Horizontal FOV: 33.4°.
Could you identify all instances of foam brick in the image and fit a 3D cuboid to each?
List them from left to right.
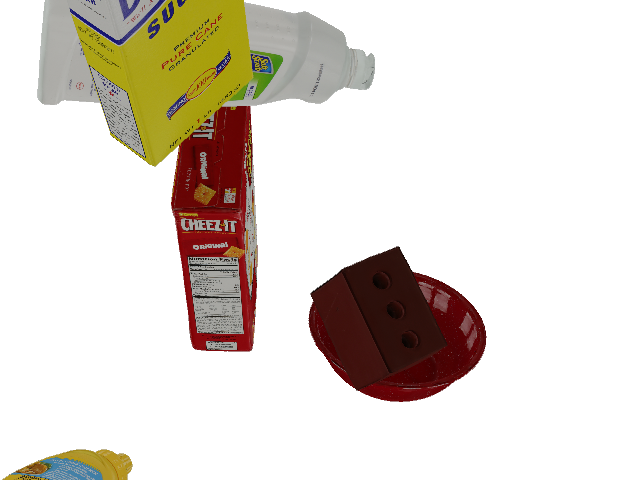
[{"bbox_3d":[0.039,0.054,0.728,0.052,0.078,0.051,-21,-9,-34],"label":"foam brick"}]

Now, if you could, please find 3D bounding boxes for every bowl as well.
[{"bbox_3d":[0.068,0.096,0.979,0.162,0.055,0.162,4,38,-3],"label":"bowl"}]

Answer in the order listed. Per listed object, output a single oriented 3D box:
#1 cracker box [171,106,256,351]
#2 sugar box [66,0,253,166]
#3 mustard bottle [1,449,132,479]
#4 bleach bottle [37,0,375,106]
[{"bbox_3d":[-0.103,-0.015,1.080,0.072,0.164,0.214,0,-42,0],"label":"cracker box"},{"bbox_3d":[-0.086,-0.127,0.584,0.048,0.093,0.176,36,-22,18],"label":"sugar box"},{"bbox_3d":[-0.217,0.213,0.853,0.096,0.058,0.191,7,15,28],"label":"mustard bottle"},{"bbox_3d":[-0.084,-0.139,0.815,0.250,0.068,0.103,5,-33,-15],"label":"bleach bottle"}]
